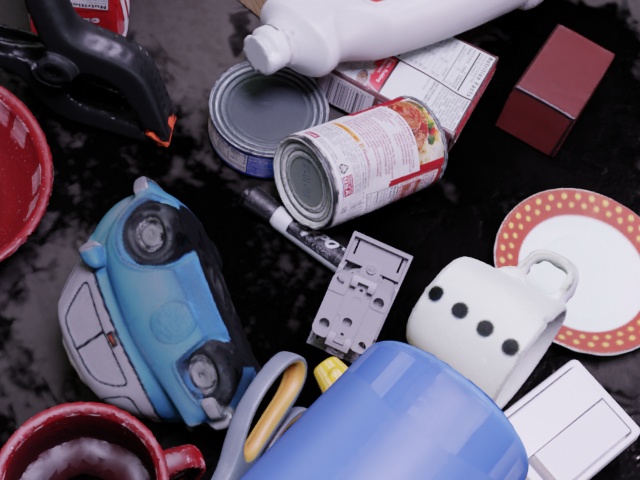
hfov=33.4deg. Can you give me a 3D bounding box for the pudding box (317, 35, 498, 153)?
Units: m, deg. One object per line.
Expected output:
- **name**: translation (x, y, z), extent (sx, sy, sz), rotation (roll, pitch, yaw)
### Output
- **pudding box**: translation (0.066, -0.123, 0.802), extent (0.113, 0.039, 0.090), rotation (29, 58, 6)

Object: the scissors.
- **scissors**: translation (-0.056, 0.158, 0.609), extent (0.016, 0.096, 0.201), rotation (20, 72, 29)

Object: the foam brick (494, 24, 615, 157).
- **foam brick**: translation (0.177, -0.113, 0.805), extent (0.051, 0.053, 0.078), rotation (32, 60, 9)

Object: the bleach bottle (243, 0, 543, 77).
- **bleach bottle**: translation (0.055, -0.173, 0.768), extent (0.250, 0.068, 0.103), rotation (-32, 65, -30)

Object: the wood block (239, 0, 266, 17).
- **wood block**: translation (0.007, -0.275, 0.848), extent (0.090, 0.091, 0.205), rotation (42, 64, 16)

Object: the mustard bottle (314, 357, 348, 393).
- **mustard bottle**: translation (0.057, 0.150, 0.635), extent (0.096, 0.058, 0.192), rotation (-30, 69, -18)

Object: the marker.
- **marker**: translation (-0.005, 0.001, 0.732), extent (0.121, 0.020, 0.020), rotation (36, 62, 11)

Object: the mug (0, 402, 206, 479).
- **mug**: translation (-0.120, 0.144, 0.597), extent (0.117, 0.081, 0.093), rotation (-20, 65, -18)

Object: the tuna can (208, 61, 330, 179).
- **tuna can**: translation (-0.038, -0.087, 0.768), extent (0.086, 0.034, 0.086), rotation (4, 60, -7)

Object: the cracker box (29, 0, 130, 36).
- **cracker box**: translation (-0.161, -0.251, 0.738), extent (0.072, 0.214, 0.164), rotation (4, 60, -9)

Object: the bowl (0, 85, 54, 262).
- **bowl**: translation (-0.255, -0.034, 0.686), extent (0.162, 0.055, 0.162), rotation (7, 62, -13)

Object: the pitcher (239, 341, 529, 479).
- **pitcher**: translation (0.002, 0.175, 0.525), extent (0.242, 0.145, 0.149), rotation (-47, 114, -20)

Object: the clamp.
- **clamp**: translation (-0.170, -0.128, 0.697), extent (0.209, 0.165, 0.036), rotation (30, 55, -32)

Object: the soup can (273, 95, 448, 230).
- **soup can**: translation (0.028, -0.053, 0.728), extent (0.102, 0.069, 0.068), rotation (-23, 66, -32)
